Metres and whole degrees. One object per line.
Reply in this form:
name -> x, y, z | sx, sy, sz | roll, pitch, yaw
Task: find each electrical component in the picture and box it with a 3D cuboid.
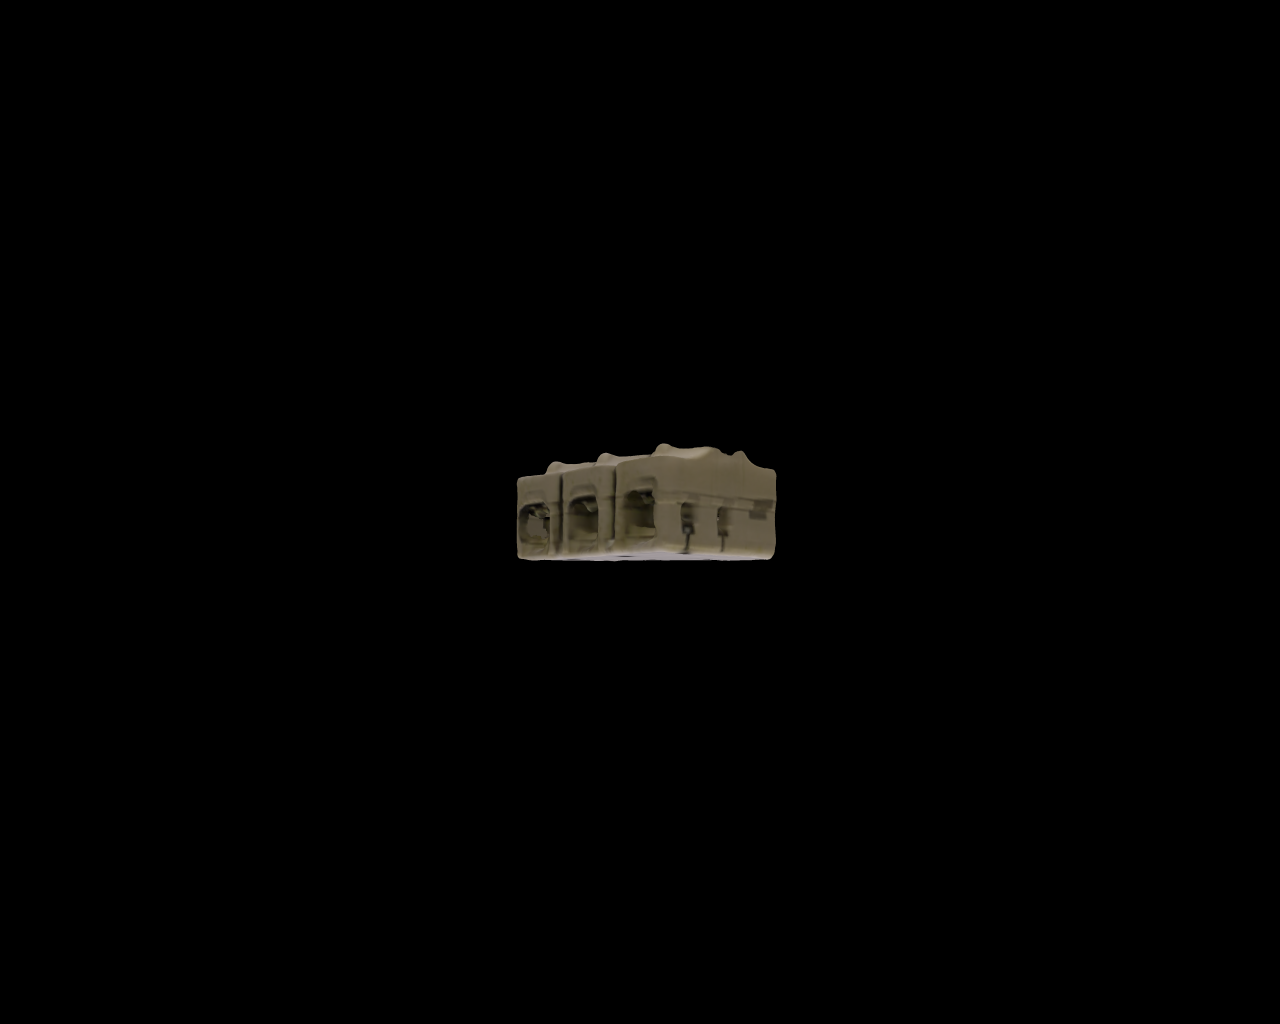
electrical component -> 0.001, -0.003, 0.650 | 0.089, 0.061, 0.150 | 4, -6, -39
